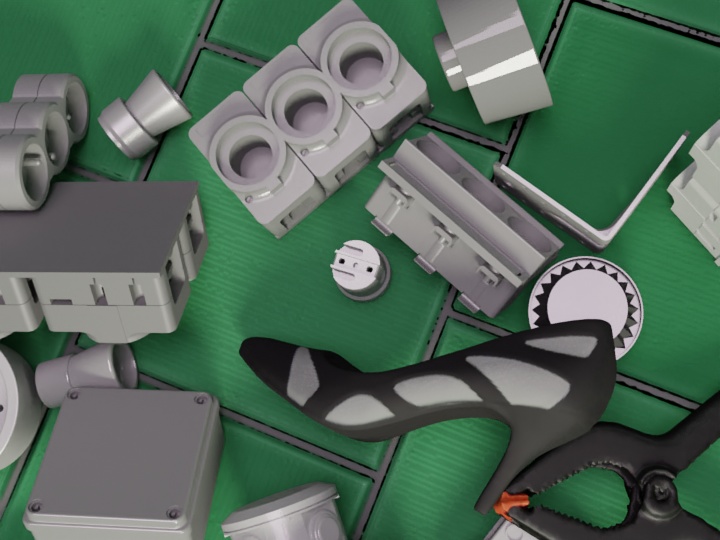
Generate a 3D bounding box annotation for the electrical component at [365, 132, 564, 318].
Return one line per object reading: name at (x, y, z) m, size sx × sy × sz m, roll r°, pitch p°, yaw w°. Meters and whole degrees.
electrical component at (0.068, -0.030, 0.734) m, size 0.121 × 0.079 × 0.063 m, roll 42°, pitch 118°, yaw 12°

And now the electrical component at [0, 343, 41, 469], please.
electrical component at (-0.282, 0.098, 0.770) m, size 0.108 × 0.060 × 0.108 m, roll -1°, pitch 81°, yaw 8°

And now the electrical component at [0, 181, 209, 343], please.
electrical component at (-0.209, -0.007, 0.747) m, size 0.186 × 0.060 × 0.105 m, roll 0°, pitch 38°, yaw 8°

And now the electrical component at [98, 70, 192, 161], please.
electrical component at (-0.159, -0.114, 0.793) m, size 0.055 × 0.045 × 0.045 m, roll -39°, pitch 78°, yaw 1°

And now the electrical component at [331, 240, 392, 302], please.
electrical component at (0.000, 0.000, 0.751) m, size 0.040 × 0.046 × 0.040 m, roll -1°, pitch 81°, yaw 8°

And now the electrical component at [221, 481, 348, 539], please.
electrical component at (-0.048, 0.175, 0.715) m, size 0.080 × 0.080 × 0.051 m, roll -19°, pitch 84°, yaw 5°

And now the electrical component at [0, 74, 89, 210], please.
electrical component at (-0.252, -0.093, 0.770) m, size 0.074 × 0.052 × 0.138 m, roll 0°, pitch 38°, yaw 8°

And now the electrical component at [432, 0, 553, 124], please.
electrical component at (0.084, -0.152, 0.734) m, size 0.060 × 0.108 × 0.108 m, roll -21°, pitch 79°, yaw 11°

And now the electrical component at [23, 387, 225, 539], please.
electrical component at (-0.154, 0.137, 0.721) m, size 0.109 × 0.056 × 0.108 m, roll 1°, pitch 46°, yaw 6°

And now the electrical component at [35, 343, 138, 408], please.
electrical component at (-0.199, 0.076, 0.772) m, size 0.065 × 0.044 × 0.044 m, roll -15°, pitch 79°, yaw 11°

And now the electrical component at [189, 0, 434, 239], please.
electrical component at (-0.034, -0.107, 0.765) m, size 0.150 × 0.061 × 0.089 m, roll -40°, pitch 78°, yaw 1°

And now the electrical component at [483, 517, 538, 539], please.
electrical component at (0.108, 0.215, 0.703) m, size 0.100 × 0.048 × 0.099 m, roll 38°, pitch 89°, yaw 13°

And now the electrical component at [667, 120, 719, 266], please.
electrical component at (0.255, -0.072, 0.654) m, size 0.105 × 0.186 × 0.060 m, roll -39°, pitch 78°, yaw 1°
